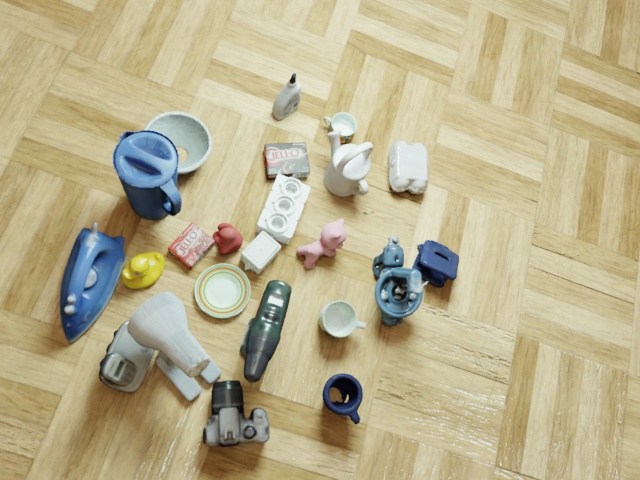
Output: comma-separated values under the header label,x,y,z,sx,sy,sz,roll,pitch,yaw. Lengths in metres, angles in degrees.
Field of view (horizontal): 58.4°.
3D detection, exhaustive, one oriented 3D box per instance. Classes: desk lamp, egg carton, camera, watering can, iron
label,x,y,z,sx,sy,sz,roll,pitch,yaw
desk lamp,-0.298,0.225,1.209,0.118,0.213,0.203,-40,84,-21
egg carton,0.238,-0.197,1.548,0.107,0.069,0.150,5,71,-11
camera,-0.183,0.376,1.246,0.143,0.100,0.137,-1,72,-13
watering can,0.071,-0.196,1.443,0.173,0.194,0.101,39,68,2
iron,-0.512,0.089,1.243,0.119,0.141,0.258,13,70,-8

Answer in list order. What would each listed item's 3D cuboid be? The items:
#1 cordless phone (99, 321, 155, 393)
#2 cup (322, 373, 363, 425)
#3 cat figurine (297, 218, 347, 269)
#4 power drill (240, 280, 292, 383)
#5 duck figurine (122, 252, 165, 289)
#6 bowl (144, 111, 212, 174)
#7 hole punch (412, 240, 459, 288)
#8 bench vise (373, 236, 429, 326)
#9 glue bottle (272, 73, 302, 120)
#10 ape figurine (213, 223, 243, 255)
label,x,y,z,sx,sy,sz,roll,pitch,yaw
cordless phone,-0.405,0.237,1.196,0.094,0.185,0.147,17,69,-6
cup,0.050,0.366,1.306,0.092,0.095,0.117,-27,80,-19
cat figurine,0.013,0.005,1.404,0.128,0.117,0.067,-32,81,-20
power drill,-0.124,0.209,1.257,0.075,0.208,0.230,18,69,-6
duck figurine,-0.405,0.062,1.307,0.105,0.086,0.077,-36,83,-21
bowl,-0.354,-0.229,1.420,0.167,0.074,0.167,4,71,-12
hole punch,0.300,0.053,1.469,0.108,0.091,0.101,26,68,-3
bench vise,0.180,0.087,1.360,0.122,0.219,0.207,-16,76,-17
glue bottle,-0.079,-0.379,1.480,0.078,0.173,0.037,-38,83,-21
ape figurine,-0.221,-0.006,1.368,0.076,0.092,0.078,17,69,-7
